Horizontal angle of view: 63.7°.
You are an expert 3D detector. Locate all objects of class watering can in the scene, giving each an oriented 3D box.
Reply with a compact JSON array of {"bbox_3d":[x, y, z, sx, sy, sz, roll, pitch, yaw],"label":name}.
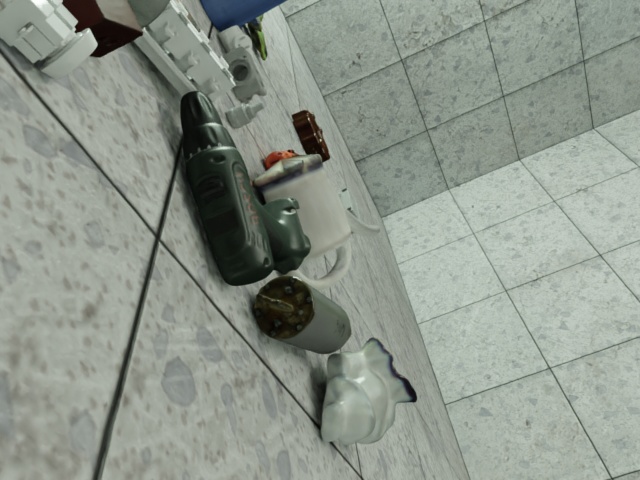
[{"bbox_3d":[0.003,-0.045,0.898,0.103,0.223,0.352,-19,7,30],"label":"watering can"}]

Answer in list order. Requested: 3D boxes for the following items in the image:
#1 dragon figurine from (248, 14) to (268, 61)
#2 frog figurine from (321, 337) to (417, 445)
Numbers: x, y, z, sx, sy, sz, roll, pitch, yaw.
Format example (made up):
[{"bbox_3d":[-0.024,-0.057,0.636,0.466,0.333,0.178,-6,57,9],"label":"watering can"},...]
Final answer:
[{"bbox_3d":[-0.166,-0.570,1.312,0.122,0.419,0.238,-17,-33,4],"label":"dragon figurine"},{"bbox_3d":[0.044,0.227,0.713,0.122,0.136,0.162,-2,23,42],"label":"frog figurine"}]
